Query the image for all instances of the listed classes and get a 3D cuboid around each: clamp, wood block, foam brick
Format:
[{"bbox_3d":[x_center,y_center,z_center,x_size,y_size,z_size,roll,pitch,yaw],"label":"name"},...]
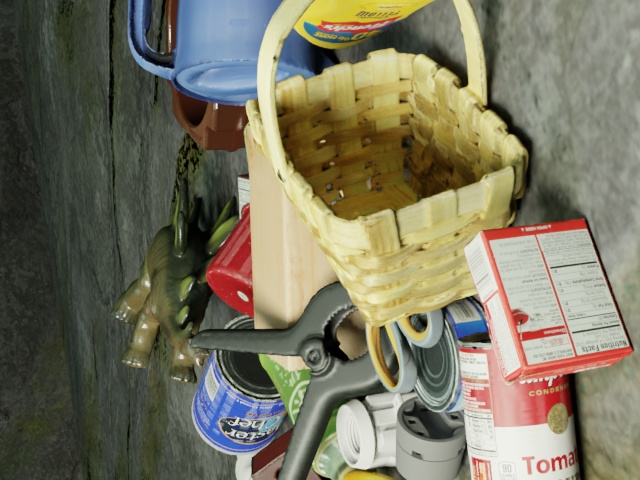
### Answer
[{"bbox_3d":[-0.006,0.090,0.869,0.210,0.036,0.165,-44,68,16],"label":"clamp"},{"bbox_3d":[-0.006,0.001,0.945,0.091,0.090,0.206,-159,66,-67],"label":"wood block"},{"bbox_3d":[-0.023,0.228,1.003,0.078,0.053,0.051,53,-177,-10],"label":"foam brick"}]

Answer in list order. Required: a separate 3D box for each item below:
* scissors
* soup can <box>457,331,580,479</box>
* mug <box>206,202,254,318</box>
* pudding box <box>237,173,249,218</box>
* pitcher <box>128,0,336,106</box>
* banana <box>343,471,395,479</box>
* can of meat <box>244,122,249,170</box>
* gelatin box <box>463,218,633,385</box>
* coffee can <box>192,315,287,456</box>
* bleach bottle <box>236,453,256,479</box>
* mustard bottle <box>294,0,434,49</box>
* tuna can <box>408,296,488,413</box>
[{"bbox_3d":[0.046,0.015,0.807,0.096,0.016,0.202,-42,55,51],"label":"scissors"},{"bbox_3d":[0.125,0.109,0.670,0.069,0.068,0.102,176,88,-69],"label":"soup can"},{"bbox_3d":[-0.063,0.025,1.046,0.117,0.093,0.081,-17,36,58],"label":"mug"},{"bbox_3d":[-0.057,-0.014,1.143,0.090,0.039,0.113,-160,68,-68],"label":"pudding box"},{"bbox_3d":[-0.077,-0.251,0.967,0.145,0.149,0.243,-8,78,35],"label":"pitcher"},{"bbox_3d":[0.080,0.247,0.827,0.037,0.069,0.198,54,-174,-49],"label":"banana"},{"bbox_3d":[-0.029,-0.078,1.031,0.084,0.057,0.102,167,96,-66],"label":"can of meat"},{"bbox_3d":[0.132,0.035,0.625,0.030,0.073,0.089,125,134,-61],"label":"gelatin box"},{"bbox_3d":[-0.076,0.157,1.145,0.140,0.102,0.103,115,143,-52],"label":"coffee can"},{"bbox_3d":[-0.042,0.282,1.150,0.251,0.068,0.102,-139,50,-64],"label":"bleach bottle"},{"bbox_3d":[0.027,-0.185,0.804,0.192,0.096,0.058,168,95,-69],"label":"mustard bottle"},{"bbox_3d":[0.095,0.084,0.786,0.086,0.033,0.086,175,90,-68],"label":"tuna can"}]
